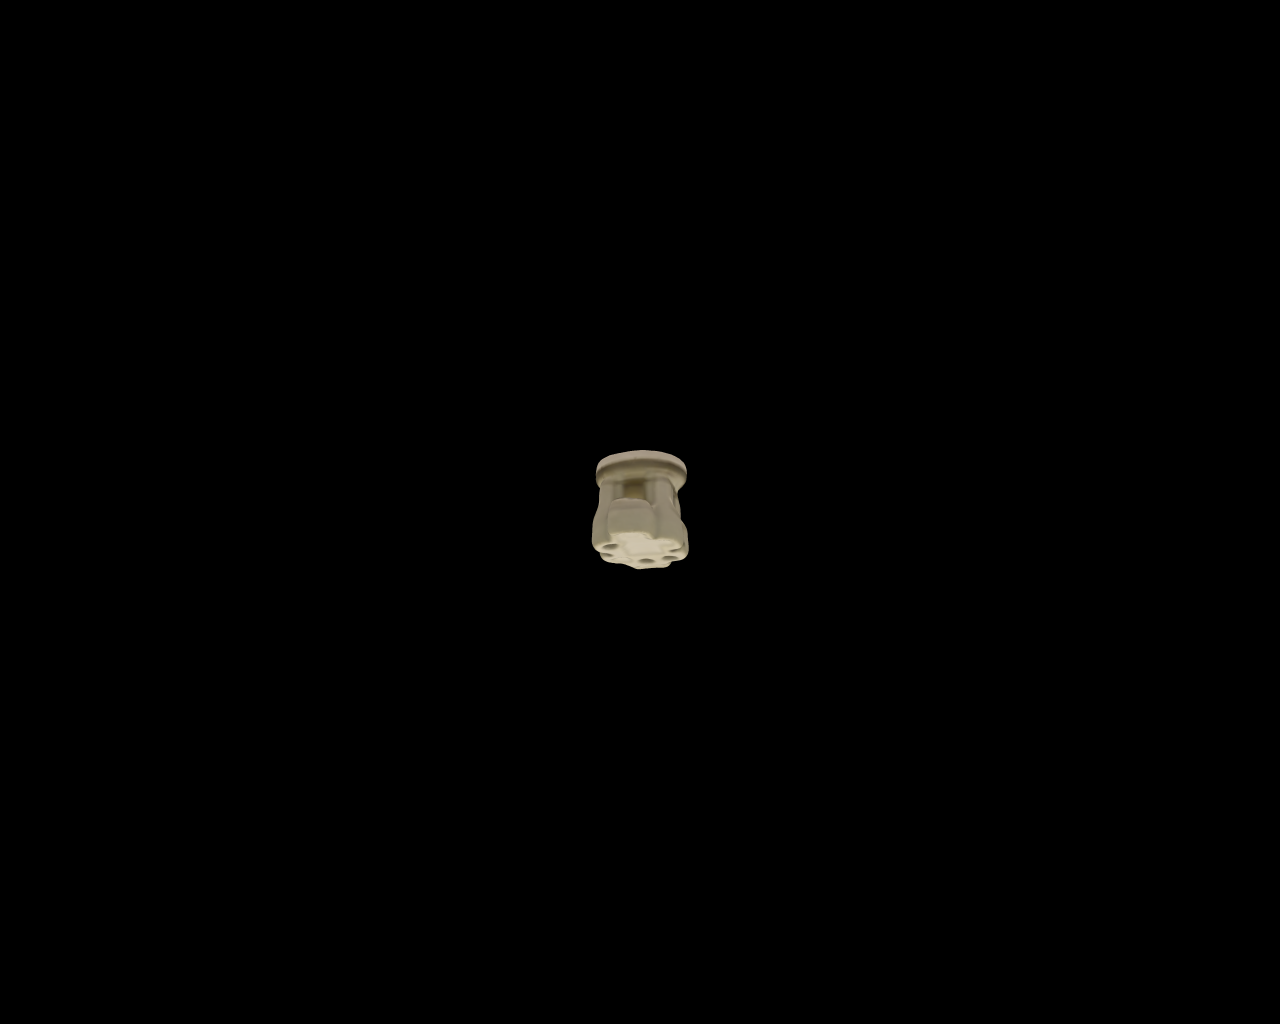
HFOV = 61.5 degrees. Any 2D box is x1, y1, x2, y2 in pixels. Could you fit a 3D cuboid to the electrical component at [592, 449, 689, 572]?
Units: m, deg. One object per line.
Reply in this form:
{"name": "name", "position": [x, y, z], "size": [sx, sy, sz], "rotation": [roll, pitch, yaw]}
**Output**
{"name": "electrical component", "position": [0.001, -0.003, 0.650], "size": [0.058, 0.057, 0.078], "rotation": [-4, -20, 11]}
